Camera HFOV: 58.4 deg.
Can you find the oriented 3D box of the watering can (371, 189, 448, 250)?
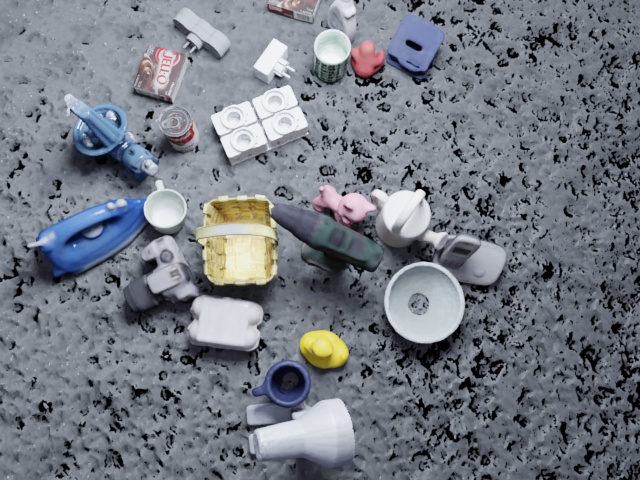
[{"bbox_3d":[0.182,-0.047,1.170,0.173,0.194,0.101,17,80,1],"label":"watering can"}]

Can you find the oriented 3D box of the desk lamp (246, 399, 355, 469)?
[{"bbox_3d":[-0.043,0.367,1.079,0.203,0.213,0.118,-7,80,-3],"label":"desk lamp"}]

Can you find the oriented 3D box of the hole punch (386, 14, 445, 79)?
[{"bbox_3d":[0.214,-0.435,1.292,0.108,0.091,0.101,28,80,3],"label":"hole punch"}]

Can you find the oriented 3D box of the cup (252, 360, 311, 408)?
[{"bbox_3d":[-0.076,0.291,1.152,0.118,0.095,0.092,-16,81,-5],"label":"cup"}]

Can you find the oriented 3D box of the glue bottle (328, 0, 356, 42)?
[{"bbox_3d":[0.053,-0.505,1.256,0.037,0.173,0.078,-36,83,-7],"label":"glue bottle"}]

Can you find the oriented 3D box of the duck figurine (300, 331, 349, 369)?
[{"bbox_3d":[0.009,0.224,1.171,0.104,0.086,0.077,21,80,2],"label":"duck figurine"}]

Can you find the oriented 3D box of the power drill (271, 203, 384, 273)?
[{"bbox_3d":[0.011,0.004,1.148,0.229,0.208,0.076,22,80,2],"label":"power drill"}]

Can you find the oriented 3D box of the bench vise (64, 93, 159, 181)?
[{"bbox_3d":[-0.418,-0.219,1.164,0.207,0.219,0.121,19,80,2],"label":"bench vise"}]

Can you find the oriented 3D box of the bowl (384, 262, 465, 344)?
[{"bbox_3d":[0.213,0.134,1.201,0.167,0.074,0.167,0,80,-2],"label":"bowl"}]

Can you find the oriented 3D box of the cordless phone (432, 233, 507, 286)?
[{"bbox_3d":[0.315,0.032,1.166,0.147,0.185,0.094,10,80,0],"label":"cordless phone"}]

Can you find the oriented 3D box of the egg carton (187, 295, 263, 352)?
[{"bbox_3d":[-0.194,0.171,1.181,0.150,0.069,0.107,6,80,-1],"label":"egg carton"}]

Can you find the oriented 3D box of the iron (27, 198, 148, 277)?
[{"bbox_3d":[-0.460,-0.032,1.169,0.258,0.141,0.118,-31,82,-7],"label":"iron"}]

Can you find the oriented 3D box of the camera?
[{"bbox_3d":[-0.337,0.080,1.175,0.137,0.101,0.143,-26,82,-6],"label":"camera"}]

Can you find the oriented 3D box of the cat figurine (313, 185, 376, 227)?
[{"bbox_3d":[0.050,-0.076,1.209,0.128,0.117,0.067,32,80,4],"label":"cat figurine"}]

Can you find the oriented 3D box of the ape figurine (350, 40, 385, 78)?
[{"bbox_3d":[0.105,-0.413,1.283,0.078,0.092,0.076,25,80,3],"label":"ape figurine"}]
